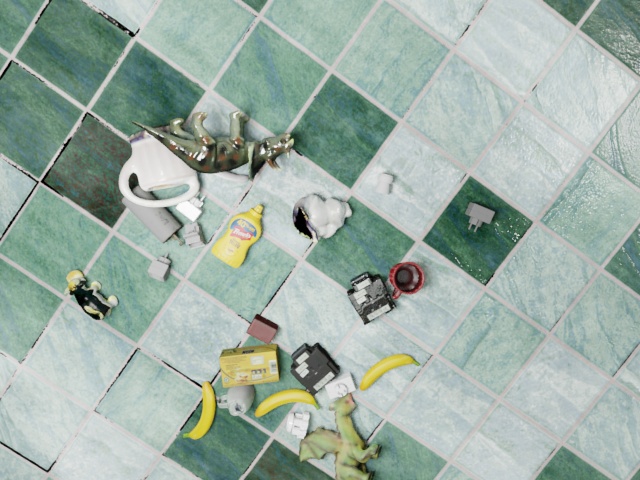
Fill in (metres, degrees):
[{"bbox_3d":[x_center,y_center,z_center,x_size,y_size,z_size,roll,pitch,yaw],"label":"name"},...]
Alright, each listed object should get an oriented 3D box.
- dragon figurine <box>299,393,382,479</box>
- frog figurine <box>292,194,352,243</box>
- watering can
[{"bbox_3d":[0.051,0.669,1.569,0.243,0.122,0.409,18,94,14],"label":"dragon figurine"},{"bbox_3d":[0.005,-0.075,1.480,0.161,0.121,0.137,-33,89,-33],"label":"frog figurine"},{"bbox_3d":[-0.390,-0.217,1.444,0.349,0.103,0.224,-15,91,-17],"label":"watering can"}]
